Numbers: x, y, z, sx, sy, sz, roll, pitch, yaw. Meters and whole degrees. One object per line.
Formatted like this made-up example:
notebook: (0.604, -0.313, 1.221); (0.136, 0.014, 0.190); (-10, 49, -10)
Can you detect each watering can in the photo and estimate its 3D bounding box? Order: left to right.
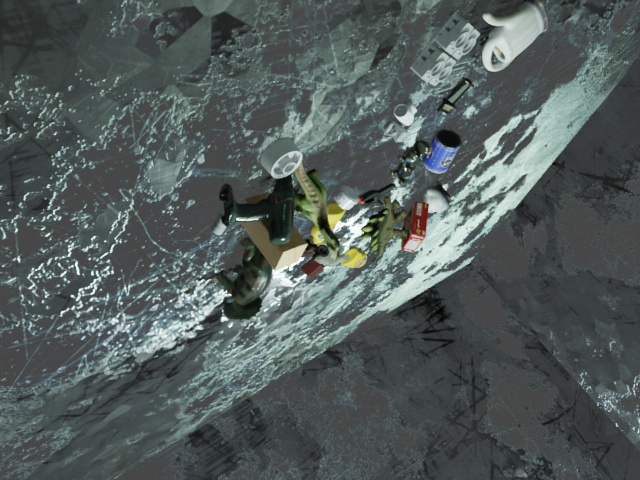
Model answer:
watering can: (0.575, -0.633, 1.538); (0.223, 0.105, 0.345); (-43, 158, 8)

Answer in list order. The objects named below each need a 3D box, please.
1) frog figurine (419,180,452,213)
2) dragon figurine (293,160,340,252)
frog figurine: (0.505, -0.170, 2.330); (0.158, 0.125, 0.135); (-36, 126, 19)
dragon figurine: (0.005, -0.079, 1.569); (0.122, 0.246, 0.404); (-31, 159, -2)
